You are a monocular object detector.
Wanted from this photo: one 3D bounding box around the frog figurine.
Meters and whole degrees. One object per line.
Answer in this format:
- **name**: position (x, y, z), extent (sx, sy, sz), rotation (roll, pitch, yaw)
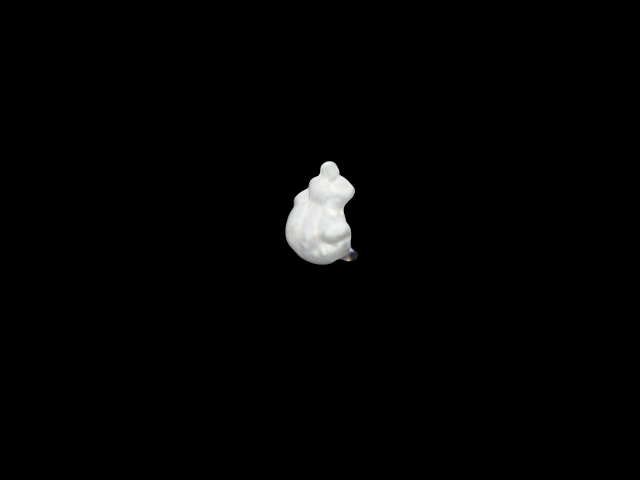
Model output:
- **frog figurine**: position (0.003, -0.043, 0.850), extent (0.123, 0.155, 0.140), rotation (-14, 45, -14)
